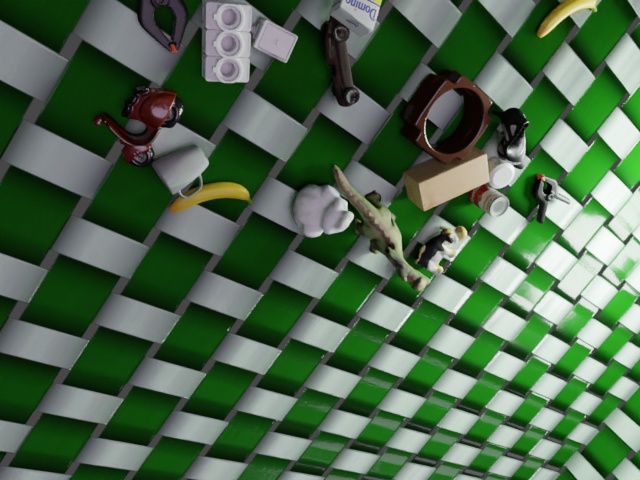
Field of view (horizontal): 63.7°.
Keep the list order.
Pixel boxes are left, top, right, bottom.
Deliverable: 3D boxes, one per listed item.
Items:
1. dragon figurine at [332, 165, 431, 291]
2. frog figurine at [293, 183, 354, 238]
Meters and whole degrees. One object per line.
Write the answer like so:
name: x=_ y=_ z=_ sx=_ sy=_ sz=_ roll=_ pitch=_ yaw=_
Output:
dragon figurine: x=0.167 y=-0.005 z=1.311 sx=0.122 sy=0.248 sz=0.404 roll=-40 pitch=127 yaw=7
frog figurine: x=0.004 y=-0.063 z=1.250 sx=0.121 sy=0.162 sz=0.136 roll=28 pitch=104 yaw=-31
